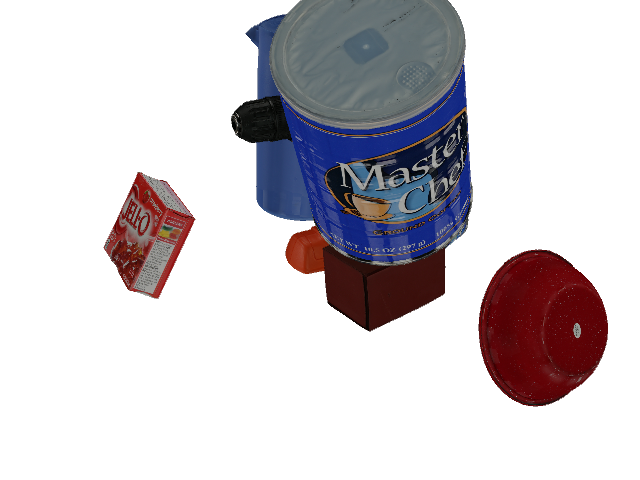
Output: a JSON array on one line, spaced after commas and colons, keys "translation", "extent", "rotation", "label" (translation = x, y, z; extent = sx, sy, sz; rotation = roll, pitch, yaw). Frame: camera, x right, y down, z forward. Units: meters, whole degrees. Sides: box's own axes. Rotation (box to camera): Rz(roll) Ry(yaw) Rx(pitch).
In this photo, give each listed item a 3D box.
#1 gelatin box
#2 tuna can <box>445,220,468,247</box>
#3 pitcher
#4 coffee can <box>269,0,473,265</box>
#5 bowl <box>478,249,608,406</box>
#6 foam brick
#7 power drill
[{"translation": [-0.140, -0.006, 0.858], "extent": [0.030, 0.073, 0.089], "rotation": [20, 14, -31], "label": "gelatin box"}, {"translation": [0.126, -0.031, 1.227], "extent": [0.033, 0.086, 0.086], "rotation": [-37, 21, -31], "label": "tuna can"}, {"translation": [-0.009, -0.151, 1.323], "extent": [0.144, 0.243, 0.149], "rotation": [-9, 28, -29], "label": "pitcher"}, {"translation": [0.034, -0.065, 0.611], "extent": [0.103, 0.103, 0.140], "rotation": [0, -32, 10], "label": "coffee can"}, {"translation": [0.238, 0.089, 1.076], "extent": [0.161, 0.162, 0.055], "rotation": [0, -1, -32], "label": "bowl"}, {"translation": [0.049, 0.023, 0.799], "extent": [0.078, 0.051, 0.053], "rotation": [-24, 35, -29], "label": "foam brick"}, {"translation": [0.002, -0.063, 1.056], "extent": [0.184, 0.188, 0.057], "rotation": [-11, 29, -21], "label": "power drill"}]
